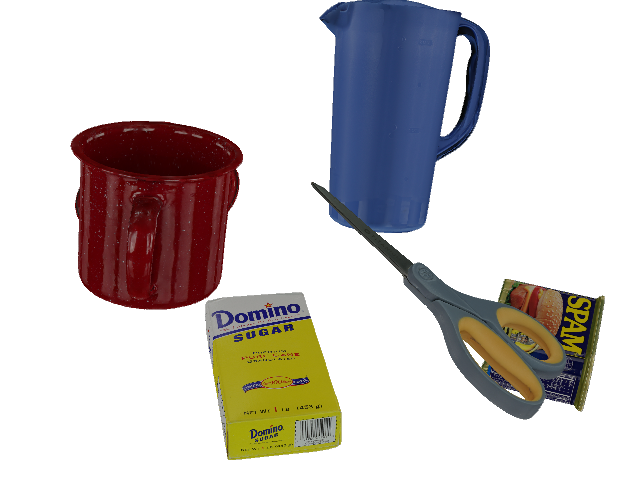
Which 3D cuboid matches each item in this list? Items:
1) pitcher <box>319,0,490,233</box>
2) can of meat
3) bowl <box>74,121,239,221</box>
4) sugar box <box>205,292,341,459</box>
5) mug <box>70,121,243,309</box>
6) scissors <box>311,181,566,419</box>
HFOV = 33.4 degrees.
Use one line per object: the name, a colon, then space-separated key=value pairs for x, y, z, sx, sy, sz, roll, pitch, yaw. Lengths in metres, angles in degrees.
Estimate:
pitcher: x=0.083 y=-0.135 z=1.150 sx=0.149 sy=0.243 sz=0.144 roll=12 pitch=14 yaw=29
can of meat: x=0.182 y=0.082 z=0.873 sx=0.084 sy=0.057 sz=0.102 roll=12 pitch=41 yaw=13
bowl: x=-0.161 y=-0.066 z=1.024 sx=0.162 sy=0.055 sz=0.162 roll=-4 pitch=43 yaw=3
sugar box: x=-0.044 y=0.109 z=0.908 sx=0.093 sy=0.048 sz=0.176 roll=-4 pitch=33 yaw=-11
mug: x=-0.092 y=-0.009 z=0.586 sx=0.093 sy=0.081 sz=0.117 roll=4 pitch=23 yaw=-7
scissors: x=0.081 y=0.029 z=0.675 sx=0.096 sy=0.016 sz=0.202 roll=-6 pitch=48 yaw=-43
